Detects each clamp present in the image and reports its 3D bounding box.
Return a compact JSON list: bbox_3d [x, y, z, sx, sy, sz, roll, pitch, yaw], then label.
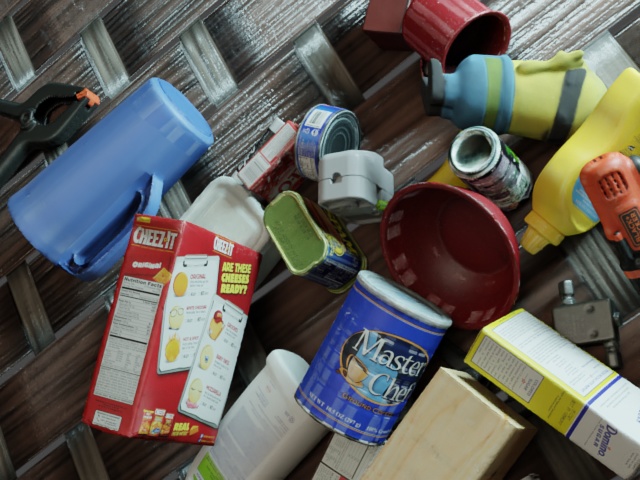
[{"bbox_3d":[-0.394,-0.164,1.449,0.210,0.036,0.164,-27,62,18],"label":"clamp"},{"bbox_3d":[0.145,0.153,1.051,0.172,0.039,0.120,12,89,38],"label":"clamp"}]

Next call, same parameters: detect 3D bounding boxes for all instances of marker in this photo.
[{"bbox_3d":[-0.081,-0.092,1.260,0.121,0.020,0.020,-51,58,8],"label":"marker"}]

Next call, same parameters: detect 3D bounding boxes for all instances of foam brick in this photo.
[{"bbox_3d":[0.088,-0.256,1.191,0.051,0.053,0.078,9,79,31],"label":"foam brick"}]

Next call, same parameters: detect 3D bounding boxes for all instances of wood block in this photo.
[{"bbox_3d":[0.097,0.229,0.981,0.090,0.090,0.206,38,97,26],"label":"wood block"}]

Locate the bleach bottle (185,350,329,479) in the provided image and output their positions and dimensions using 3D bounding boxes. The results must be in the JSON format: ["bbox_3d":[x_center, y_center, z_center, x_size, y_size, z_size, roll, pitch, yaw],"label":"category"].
[{"bbox_3d":[-0.092,0.240,1.147,0.251,0.068,0.103,-48,55,13],"label":"bleach bottle"}]

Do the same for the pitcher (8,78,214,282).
[{"bbox_3d":[-0.243,-0.072,1.286,0.243,0.145,0.149,-42,94,10],"label":"pitcher"}]

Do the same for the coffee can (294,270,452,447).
[{"bbox_3d":[0.051,0.115,1.044,0.103,0.102,0.140,34,101,32],"label":"coffee can"}]

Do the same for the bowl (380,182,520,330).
[{"bbox_3d":[0.139,0.007,1.057,0.162,0.055,0.162,24,130,31],"label":"bowl"}]

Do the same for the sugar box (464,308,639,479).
[{"bbox_3d":[0.226,0.135,0.959,0.176,0.093,0.048,39,119,23],"label":"sugar box"}]

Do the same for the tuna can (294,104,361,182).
[{"bbox_3d":[0.009,-0.105,1.173,0.034,0.086,0.086,16,84,31],"label":"tuna can"}]

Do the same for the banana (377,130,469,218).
[{"bbox_3d":[0.142,-0.093,1.109,0.198,0.069,0.037,-54,19,-5],"label":"banana"}]

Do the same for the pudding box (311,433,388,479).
[{"bbox_3d":[0.051,0.243,1.077,0.114,0.039,0.090,27,91,31],"label":"pudding box"}]

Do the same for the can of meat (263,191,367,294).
[{"bbox_3d":[-0.008,0.001,1.153,0.057,0.083,0.102,-41,59,16],"label":"can of meat"}]

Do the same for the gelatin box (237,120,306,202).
[{"bbox_3d":[-0.039,-0.085,1.202,0.089,0.073,0.030,-45,60,10],"label":"gelatin box"}]

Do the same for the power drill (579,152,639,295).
[{"bbox_3d":[0.349,-0.025,0.947,0.188,0.057,0.184,-29,99,9],"label":"power drill"}]

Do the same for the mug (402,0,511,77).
[{"bbox_3d":[0.138,-0.211,1.137,0.082,0.093,0.117,48,137,36],"label":"mug"}]

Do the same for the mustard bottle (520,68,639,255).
[{"bbox_3d":[0.258,-0.064,1.012,0.192,0.096,0.058,-51,50,8],"label":"mustard bottle"}]

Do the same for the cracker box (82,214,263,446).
[{"bbox_3d":[-0.147,0.096,1.087,0.072,0.164,0.213,9,82,26],"label":"cracker box"}]
